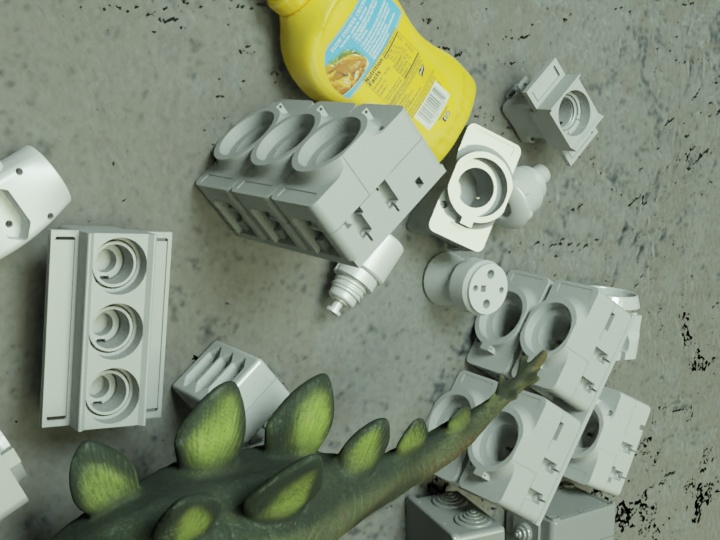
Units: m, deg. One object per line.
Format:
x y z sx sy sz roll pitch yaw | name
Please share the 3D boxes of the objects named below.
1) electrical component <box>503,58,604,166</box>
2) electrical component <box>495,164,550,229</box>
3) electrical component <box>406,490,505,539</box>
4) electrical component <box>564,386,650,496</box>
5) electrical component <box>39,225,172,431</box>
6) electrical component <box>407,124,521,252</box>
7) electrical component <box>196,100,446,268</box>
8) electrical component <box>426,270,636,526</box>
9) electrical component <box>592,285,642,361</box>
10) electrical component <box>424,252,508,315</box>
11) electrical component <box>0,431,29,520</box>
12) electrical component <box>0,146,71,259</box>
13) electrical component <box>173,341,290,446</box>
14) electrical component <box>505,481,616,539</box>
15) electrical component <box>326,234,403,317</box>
0.156 -0.130 0.883 0.042 0.064 0.081 -49 122 -18 | electrical component
0.134 -0.067 0.893 0.062 0.048 0.048 -37 118 -35 | electrical component
0.078 0.235 0.875 0.048 0.100 0.099 -6 102 -21 | electrical component
0.218 0.153 0.988 0.056 0.050 0.089 26 83 -36 | electrical component
-0.166 0.034 0.684 0.079 0.063 0.121 0 99 -35 | electrical component
0.082 -0.063 0.840 0.050 0.056 0.089 24 84 -18 | electrical component
-0.032 -0.064 0.707 0.089 0.150 0.061 -48 123 -19 | electrical component
0.131 0.098 0.882 0.060 0.105 0.186 34 79 -35 | electrical component
0.219 0.047 0.965 0.078 0.058 0.057 -1 102 -35 | electrical component
0.085 0.011 0.863 0.045 0.055 0.045 -7 103 -34 | electrical component
-0.256 0.075 0.611 0.062 0.089 0.150 -35 117 -26 | electrical component
-0.226 -0.050 0.638 0.077 0.043 0.079 -41 119 -23 | electrical component
-0.080 0.097 0.755 0.047 0.066 0.076 -47 122 -19 | electrical component
0.175 0.236 0.965 0.096 0.062 0.061 -5 102 -35 | electrical component
0.000 0.000 0.810 0.040 0.040 0.078 42 74 -33 | electrical component
